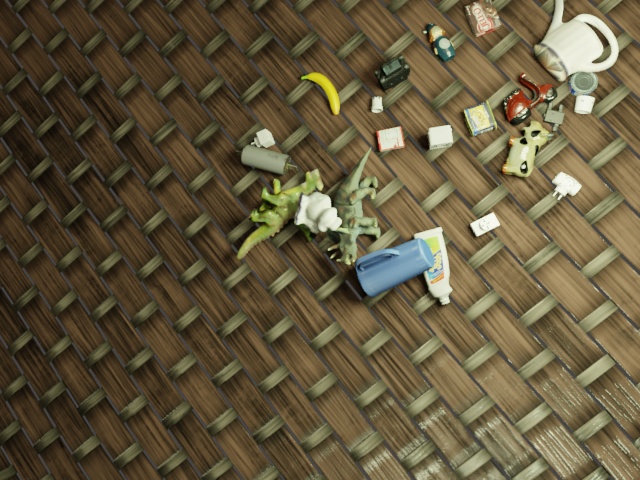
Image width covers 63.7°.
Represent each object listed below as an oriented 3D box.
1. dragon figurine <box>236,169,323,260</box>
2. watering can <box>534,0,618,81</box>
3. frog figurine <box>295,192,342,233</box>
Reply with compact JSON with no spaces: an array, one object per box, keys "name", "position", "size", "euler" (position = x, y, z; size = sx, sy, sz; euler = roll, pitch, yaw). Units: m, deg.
[{"name":"dragon figurine","position":[-0.115,-0.075,1.839],"size":[0.243,0.409,0.122],"euler":[24,2,4]},{"name":"watering can","position":[0.807,-0.669,1.698],"size":[0.223,0.353,0.103],"euler":[-34,-22,8]},{"name":"frog figurine","position":[0.005,-0.088,1.751],"size":[0.160,0.139,0.121],"euler":[16,-11,15]}]
